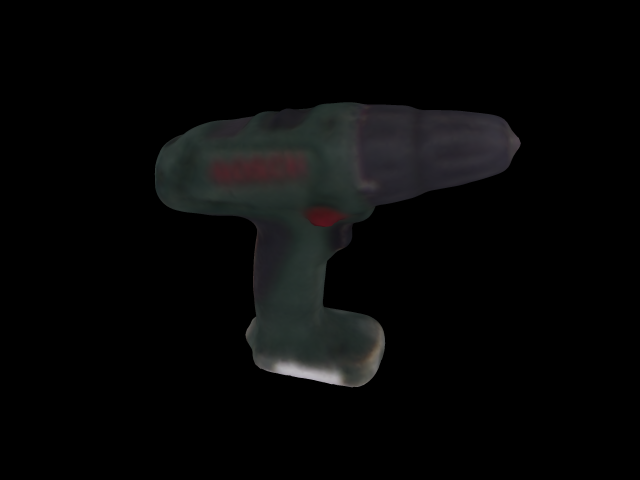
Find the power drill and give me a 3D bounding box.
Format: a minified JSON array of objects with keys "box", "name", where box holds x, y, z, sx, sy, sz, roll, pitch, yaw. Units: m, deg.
[{"box":[0.004,0.001,0.400,0.229,0.208,0.076,8,36,11],"name":"power drill"}]
